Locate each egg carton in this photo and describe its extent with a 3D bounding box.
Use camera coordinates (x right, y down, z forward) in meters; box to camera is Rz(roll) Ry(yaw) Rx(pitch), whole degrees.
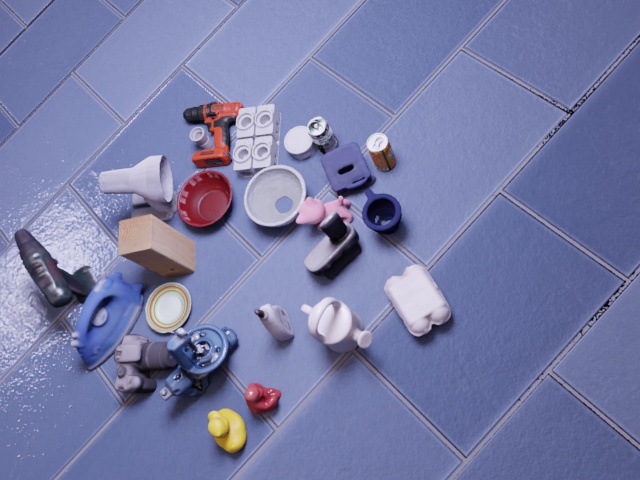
[{"bbox_3d":[0.216,0.132,1.266,0.107,0.069,0.150,-33,65,4],"label":"egg carton"}]

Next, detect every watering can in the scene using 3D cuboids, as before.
[{"bbox_3d":[0.033,0.181,1.239,0.172,0.194,0.101,1,72,19],"label":"watering can"}]

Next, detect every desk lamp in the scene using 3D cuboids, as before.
[{"bbox_3d":[-0.456,-0.129,1.496,0.203,0.214,0.118,-10,68,14],"label":"desk lamp"}]

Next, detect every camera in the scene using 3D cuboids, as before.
[{"bbox_3d":[-0.424,0.299,1.396,0.136,0.101,0.143,-6,70,16],"label":"camera"}]

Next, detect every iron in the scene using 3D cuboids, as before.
[{"bbox_3d":[-0.562,0.202,1.453,0.118,0.142,0.258,19,78,23],"label":"iron"}]

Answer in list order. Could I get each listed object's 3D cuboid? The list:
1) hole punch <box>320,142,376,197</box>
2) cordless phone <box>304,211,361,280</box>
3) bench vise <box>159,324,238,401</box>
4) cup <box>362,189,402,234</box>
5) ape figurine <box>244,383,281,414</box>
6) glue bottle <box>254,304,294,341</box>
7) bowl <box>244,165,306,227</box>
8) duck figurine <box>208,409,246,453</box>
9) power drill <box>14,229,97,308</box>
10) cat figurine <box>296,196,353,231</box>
[{"bbox_3d":[0.069,-0.173,1.410,0.108,0.091,0.101,-24,66,9],"label":"hole punch"},{"bbox_3d":[0.012,0.005,1.313,0.094,0.185,0.147,40,87,26],"label":"cordless phone"},{"bbox_3d":[-0.290,0.278,1.294,0.121,0.220,0.207,19,78,23],"label":"bench vise"},{"bbox_3d":[0.145,-0.060,1.344,0.091,0.095,0.117,-33,65,4],"label":"cup"},{"bbox_3d":[-0.140,0.353,1.290,0.076,0.092,0.077,-42,64,0],"label":"ape figurine"},{"bbox_3d":[-0.110,0.179,1.297,0.037,0.173,0.078,-24,66,9],"label":"glue bottle"},{"bbox_3d":[-0.103,-0.101,1.450,0.167,0.075,0.167,-6,70,16],"label":"bowl"},{"bbox_3d":[-0.217,0.429,1.291,0.077,0.086,0.104,-36,64,3],"label":"duck figurine"},{"bbox_3d":[-0.682,0.087,1.496,0.075,0.209,0.229,-39,64,2],"label":"power drill"},{"bbox_3d":[0.005,-0.073,1.381,0.127,0.118,0.067,-20,66,11],"label":"cat figurine"}]
